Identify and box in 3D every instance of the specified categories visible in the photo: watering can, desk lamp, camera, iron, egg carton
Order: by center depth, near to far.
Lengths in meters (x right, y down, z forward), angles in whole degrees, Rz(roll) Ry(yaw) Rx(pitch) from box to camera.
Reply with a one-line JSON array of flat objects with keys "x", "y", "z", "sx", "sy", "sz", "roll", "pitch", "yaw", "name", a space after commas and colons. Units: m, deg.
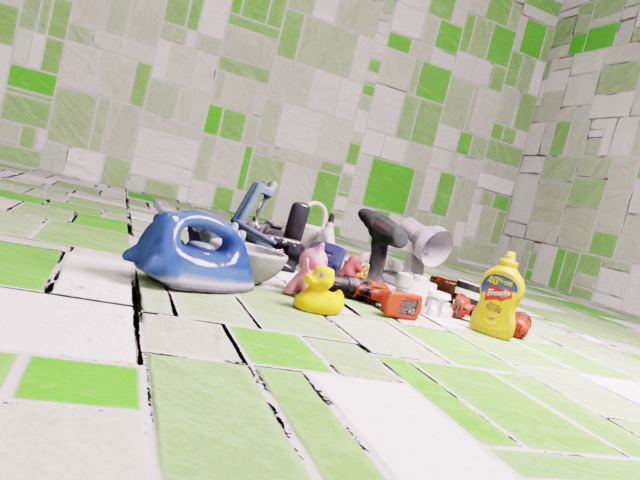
[{"x": -0.208, "y": 0.015, "z": 1.029, "sx": 0.259, "sy": 0.141, "sz": 0.118, "roll": 9, "pitch": 6, "yaw": -45, "name": "iron"}, {"x": 0.288, "y": 0.045, "z": 1.742, "sx": 0.118, "sy": 0.213, "sz": 0.202, "roll": 11, "pitch": 5, "yaw": -36, "name": "desk lamp"}, {"x": -0.022, "y": -0.023, "z": 1.766, "sx": 0.172, "sy": 0.194, "sz": 0.101, "roll": 17, "pitch": 5, "yaw": 37, "name": "watering can"}, {"x": -0.157, "y": -0.008, "z": 1.776, "sx": 0.144, "sy": 0.101, "sz": 0.136, "roll": 11, "pitch": 5, "yaw": -31, "name": "camera"}, {"x": 0.197, "y": 0.086, "z": 1.890, "sx": 0.151, "sy": 0.069, "sz": 0.107, "roll": 11, "pitch": 5, "yaw": -36, "name": "egg carton"}]

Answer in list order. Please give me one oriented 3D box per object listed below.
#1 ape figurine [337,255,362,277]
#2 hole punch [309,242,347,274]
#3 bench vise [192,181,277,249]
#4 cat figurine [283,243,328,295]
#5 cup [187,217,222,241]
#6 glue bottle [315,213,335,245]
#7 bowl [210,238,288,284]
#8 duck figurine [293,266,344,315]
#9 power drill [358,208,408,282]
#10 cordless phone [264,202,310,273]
[{"x": 0.078, "y": 0.083, "z": 1.394, "sx": 0.076, "sy": 0.092, "sz": 0.078, "roll": 14, "pitch": 4, "yaw": 5, "name": "ape figurine"}, {"x": 0.013, "y": 0.054, "z": 1.564, "sx": 0.108, "sy": 0.091, "sz": 0.101, "roll": 15, "pitch": 4, "yaw": 13, "name": "hole punch"}, {"x": -0.177, "y": -0.040, "z": 1.317, "sx": 0.121, "sy": 0.220, "sz": 0.208, "roll": 17, "pitch": 6, "yaw": 42, "name": "bench vise"}, {"x": -0.021, "y": 0.060, "z": 1.204, "sx": 0.067, "sy": 0.118, "sz": 0.128, "roll": 15, "pitch": 4, "yaw": 12, "name": "cat figurine"}, {"x": -0.309, "y": -0.018, "z": 1.453, "sx": 0.091, "sy": 0.095, "sz": 0.118, "roll": 17, "pitch": 5, "yaw": 39, "name": "cup"}, {"x": 0.015, "y": 0.006, "z": 1.652, "sx": 0.078, "sy": 0.173, "sz": 0.037, "roll": 16, "pitch": 5, "yaw": 26, "name": "glue bottle"}, {"x": -0.155, "y": 0.050, "z": 1.198, "sx": 0.167, "sy": 0.075, "sz": 0.167, "roll": 14, "pitch": 4, "yaw": -1, "name": "bowl"}, {"x": 0.005, "y": 0.092, "z": 1.079, "sx": 0.105, "sy": 0.086, "sz": 0.077, "roll": 11, "pitch": 5, "yaw": -37, "name": "duck figurine"}, {"x": 0.166, "y": 0.019, "z": 1.726, "sx": 0.076, "sy": 0.208, "sz": 0.228, "roll": 11, "pitch": 5, "yaw": -35, "name": "power drill"}, {"x": -0.104, "y": -0.018, "z": 1.500, "sx": 0.148, "sy": 0.185, "sz": 0.094, "roll": 12, "pitch": 5, "yaw": -25, "name": "cordless phone"}]
